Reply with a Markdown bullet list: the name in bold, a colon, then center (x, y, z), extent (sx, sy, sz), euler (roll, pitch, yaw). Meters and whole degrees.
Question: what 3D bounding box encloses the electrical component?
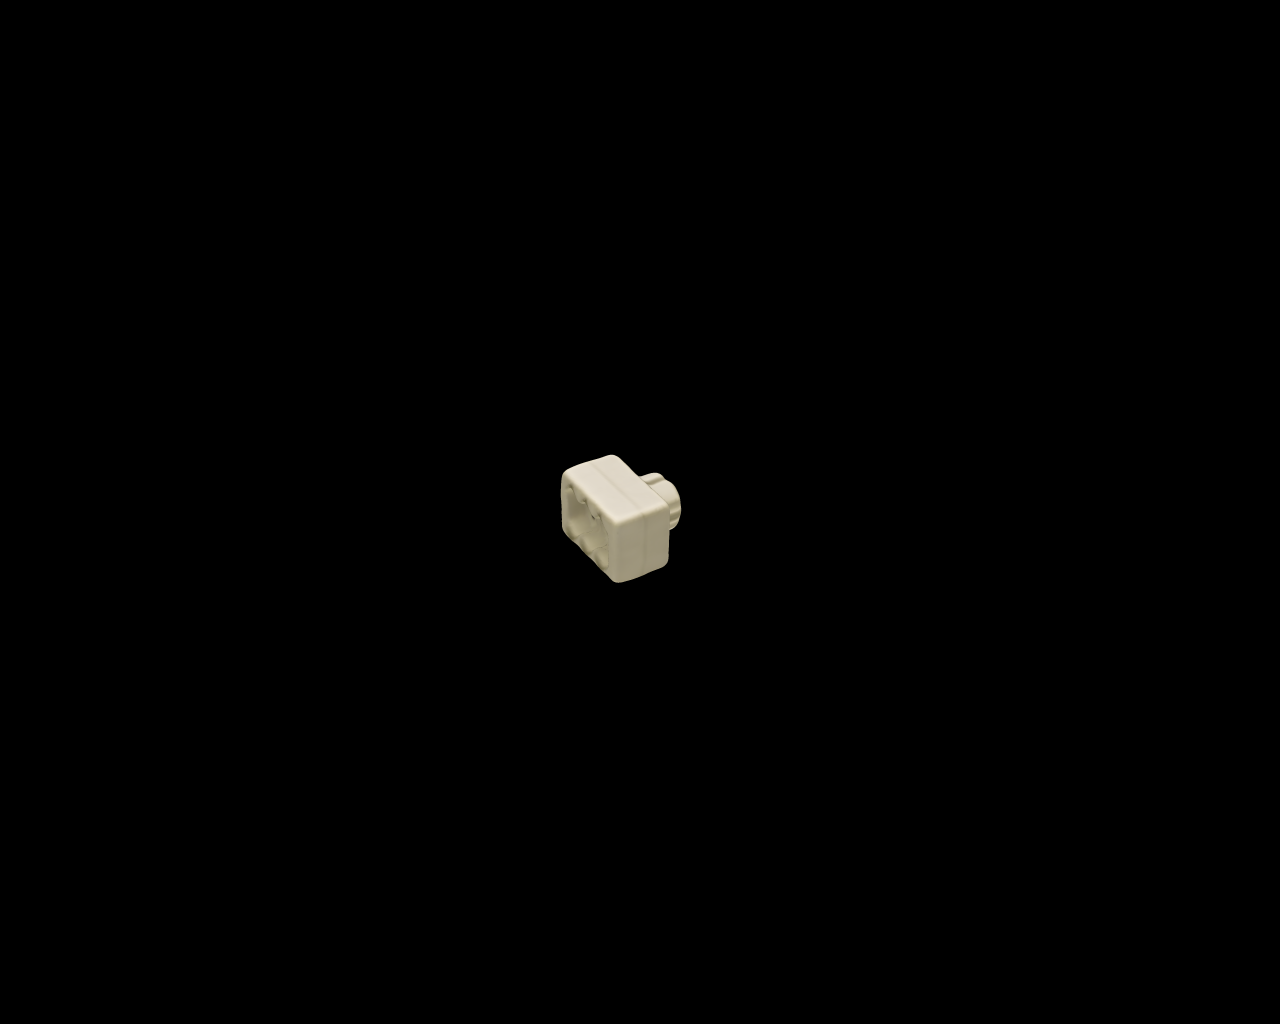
- **electrical component**: center (0.001, -0.003, 0.650), extent (0.077, 0.047, 0.066), euler (-20, 41, -25)
